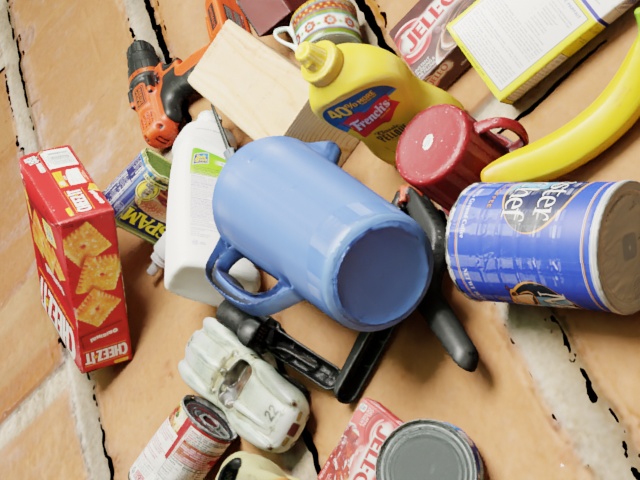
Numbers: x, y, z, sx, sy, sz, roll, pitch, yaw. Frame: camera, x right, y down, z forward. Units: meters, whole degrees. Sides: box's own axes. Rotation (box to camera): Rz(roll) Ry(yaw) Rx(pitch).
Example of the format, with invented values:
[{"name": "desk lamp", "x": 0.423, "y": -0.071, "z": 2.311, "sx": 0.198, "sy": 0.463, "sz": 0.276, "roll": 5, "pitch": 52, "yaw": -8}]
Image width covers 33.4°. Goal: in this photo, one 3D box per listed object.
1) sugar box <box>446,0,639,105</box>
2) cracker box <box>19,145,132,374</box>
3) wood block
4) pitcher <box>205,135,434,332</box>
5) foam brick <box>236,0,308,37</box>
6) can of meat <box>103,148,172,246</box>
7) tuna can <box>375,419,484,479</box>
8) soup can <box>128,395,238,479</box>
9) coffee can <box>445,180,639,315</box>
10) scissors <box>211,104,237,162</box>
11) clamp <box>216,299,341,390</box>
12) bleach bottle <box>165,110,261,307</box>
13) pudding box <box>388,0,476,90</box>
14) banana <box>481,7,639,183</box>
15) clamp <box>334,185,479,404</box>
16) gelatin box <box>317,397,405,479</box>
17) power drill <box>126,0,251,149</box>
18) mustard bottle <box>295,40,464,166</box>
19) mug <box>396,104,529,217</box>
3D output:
[{"name": "sugar box", "x": 0.210, "y": -0.214, "z": 0.965, "sx": 0.176, "sy": 0.048, "sz": 0.093, "roll": -38, "pitch": 76, "yaw": 20}, {"name": "cracker box", "x": -0.286, "y": 0.022, "z": 1.240, "sx": 0.164, "sy": 0.072, "sz": 0.214, "roll": 47, "pitch": 144, "yaw": 46}, {"name": "wood block", "x": -0.049, "y": -0.153, "z": 1.173, "sx": 0.090, "sy": 0.090, "sz": 0.206, "roll": -55, "pitch": 43, "yaw": 8}, {"name": "pitcher", "x": -0.006, "y": 0.001, "z": 0.987, "sx": 0.243, "sy": 0.144, "sz": 0.149, "roll": -144, "pitch": 57, "yaw": -59}, {"name": "foam brick", "x": -0.051, "y": -0.273, "z": 1.237, "sx": 0.053, "sy": 0.078, "sz": 0.051, "roll": -34, "pitch": 90, "yaw": 27}, {"name": "can of meat", "x": -0.196, "y": -0.050, "z": 1.256, "sx": 0.084, "sy": 0.102, "sz": 0.057, "roll": -44, "pitch": 44, "yaw": 16}, {"name": "tuna can", "x": 0.091, "y": 0.191, "z": 0.881, "sx": 0.086, "sy": 0.033, "sz": 0.086, "roll": -4, "pitch": 78, "yaw": 21}, {"name": "soup can", "x": -0.141, "y": 0.218, "z": 1.088, "sx": 0.102, "sy": 0.068, "sz": 0.069, "roll": -53, "pitch": 43, "yaw": 10}, {"name": "coffee can", "x": 0.186, "y": 0.004, "z": 0.856, "sx": 0.141, "sy": 0.102, "sz": 0.103, "roll": 2, "pitch": 71, "yaw": 45}, {"name": "scissors", "x": -0.099, "y": -0.092, "z": 1.158, "sx": 0.016, "sy": 0.096, "sz": 0.202, "roll": -26, "pitch": 65, "yaw": 3}, {"name": "clamp", "x": -0.062, "y": 0.089, "z": 1.046, "sx": 0.172, "sy": 0.120, "sz": 0.039, "roll": 26, "pitch": 79, "yaw": 51}, {"name": "bleach bottle", "x": -0.119, "y": -0.047, "z": 1.195, "sx": 0.068, "sy": 0.102, "sz": 0.251, "roll": -52, "pitch": 30, "yaw": 42}, {"name": "pudding box", "x": 0.131, "y": -0.215, "z": 1.069, "sx": 0.114, "sy": 0.039, "sz": 0.090, "roll": -43, "pitch": 46, "yaw": 20}, {"name": "banana", "x": 0.224, "y": -0.104, "z": 0.905, "sx": 0.198, "sy": 0.069, "sz": 0.037, "roll": -49, "pitch": 8, "yaw": 20}, {"name": "clamp", "x": 0.087, "y": 0.044, "z": 0.977, "sx": 0.165, "sy": 0.036, "sz": 0.210, "roll": -14, "pitch": 58, "yaw": 46}, {"name": "gelatin box", "x": 0.047, "y": 0.196, "z": 0.946, "sx": 0.073, "sy": 0.030, "sz": 0.089, "roll": 33, "pitch": 94, "yaw": 47}, {"name": "power drill", "x": -0.172, "y": -0.232, "z": 1.359, "sx": 0.188, "sy": 0.057, "sz": 0.184, "roll": -40, "pitch": 51, "yaw": 26}, {"name": "mustard bottle", "x": 0.047, "y": -0.134, "z": 0.995, "sx": 0.096, "sy": 0.191, "sz": 0.058, "roll": -22, "pitch": 56, "yaw": 35}, {"name": "mug", "x": 0.132, "y": -0.076, "z": 0.967, "sx": 0.117, "sy": 0.081, "sz": 0.093, "roll": -25, "pitch": 52, "yaw": 34}]
